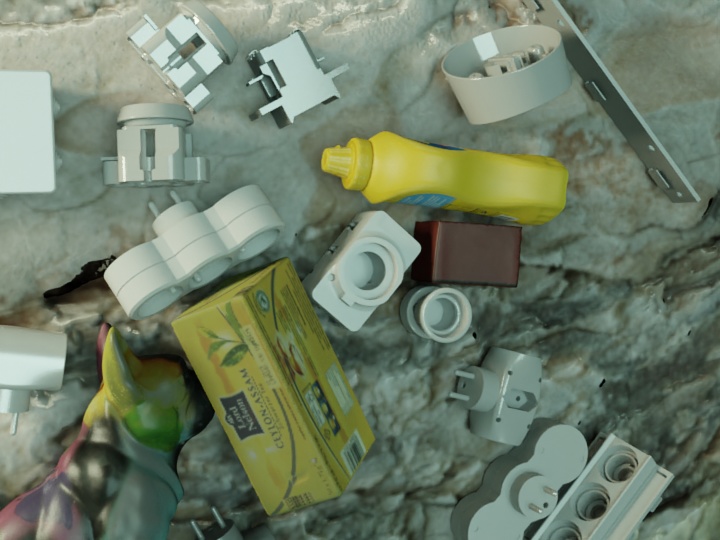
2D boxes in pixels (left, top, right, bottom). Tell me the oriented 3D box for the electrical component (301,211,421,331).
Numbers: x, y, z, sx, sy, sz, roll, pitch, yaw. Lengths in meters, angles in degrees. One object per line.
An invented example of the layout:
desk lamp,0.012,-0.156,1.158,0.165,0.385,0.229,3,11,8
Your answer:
electrical component,0.000,0.000,0.867,0.050,0.056,0.089,42,80,-15

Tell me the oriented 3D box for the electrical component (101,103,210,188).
electrical component,-0.154,-0.093,0.810,0.078,0.058,0.057,-2,89,4

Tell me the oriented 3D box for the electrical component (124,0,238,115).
electrical component,-0.131,-0.167,0.816,0.057,0.058,0.078,-44,104,-9

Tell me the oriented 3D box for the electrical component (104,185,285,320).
electrical component,-0.134,-0.028,0.825,0.138,0.052,0.073,-31,77,-15

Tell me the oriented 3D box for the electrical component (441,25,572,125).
electrical component,0.122,-0.161,0.882,0.099,0.099,0.064,-28,107,-15

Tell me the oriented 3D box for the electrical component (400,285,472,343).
electrical component,0.061,0.035,0.889,0.045,0.055,0.045,-1,92,-18

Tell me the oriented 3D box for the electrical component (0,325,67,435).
electrical component,-0.260,0.082,0.791,0.077,0.043,0.079,8,90,-18

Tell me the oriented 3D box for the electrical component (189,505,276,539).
electrical component,-0.106,0.224,0.847,0.077,0.044,0.079,-31,101,-15

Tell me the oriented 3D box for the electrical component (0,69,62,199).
electrical component,-0.268,-0.098,0.778,0.100,0.048,0.099,-2,93,-18

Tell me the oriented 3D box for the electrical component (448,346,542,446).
electrical component,0.109,0.103,0.911,0.079,0.043,0.077,16,87,-29

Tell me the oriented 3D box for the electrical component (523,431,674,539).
electrical component,0.210,0.213,0.938,0.121,0.079,0.063,-50,135,-10

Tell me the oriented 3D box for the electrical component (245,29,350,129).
electrical component,-0.054,-0.152,0.850,0.081,0.042,0.063,-30,100,-16

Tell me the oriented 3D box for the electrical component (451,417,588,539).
electrical component,0.143,0.189,0.913,0.052,0.074,0.138,46,78,-15
